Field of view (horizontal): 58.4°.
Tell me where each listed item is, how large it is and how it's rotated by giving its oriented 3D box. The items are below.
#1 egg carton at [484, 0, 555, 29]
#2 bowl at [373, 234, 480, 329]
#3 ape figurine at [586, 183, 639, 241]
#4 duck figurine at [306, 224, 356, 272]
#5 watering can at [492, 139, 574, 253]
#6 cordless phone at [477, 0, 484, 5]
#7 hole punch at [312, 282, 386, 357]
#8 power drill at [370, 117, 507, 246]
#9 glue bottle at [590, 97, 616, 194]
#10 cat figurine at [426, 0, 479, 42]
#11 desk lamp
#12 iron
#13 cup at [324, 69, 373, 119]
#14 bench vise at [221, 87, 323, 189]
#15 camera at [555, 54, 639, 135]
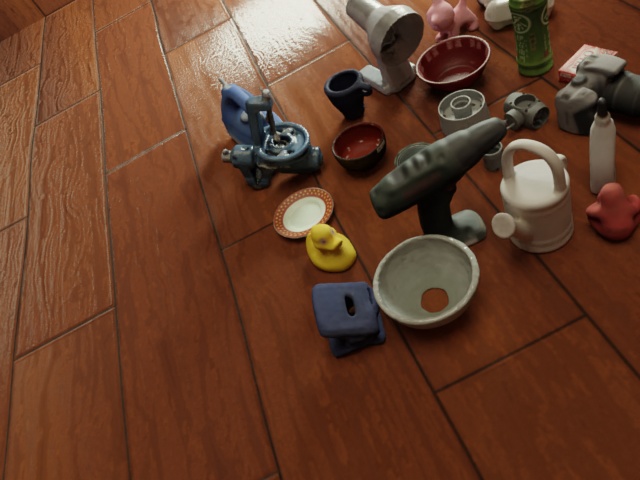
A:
[{"bbox_3d":[0.448,-0.536,1.292,0.150,0.070,0.107,-7,50,22],"label":"egg carton"},{"bbox_3d":[0.172,0.077,0.902,0.167,0.075,0.167,-14,47,16],"label":"bowl"},{"bbox_3d":[0.442,-0.050,0.862,0.077,0.092,0.076,0,53,27],"label":"ape figurine"},{"bbox_3d":[0.010,0.004,1.039,0.104,0.086,0.077,27,68,40],"label":"duck figurine"},{"bbox_3d":[0.324,-0.069,0.866,0.100,0.195,0.173,2,54,29],"label":"watering can"},{"bbox_3d":[0.416,-0.656,1.330,0.147,0.186,0.094,-20,46,11],"label":"cordless phone"},{"bbox_3d":[0.045,0.116,0.921,0.101,0.091,0.108,-21,46,9],"label":"hole punch"},{"bbox_3d":[0.203,-0.074,0.922,0.229,0.209,0.075,-25,45,6],"label":"power drill"},{"bbox_3d":[0.441,-0.153,0.894,0.037,0.174,0.078,1,53,28],"label":"glue bottle"},{"bbox_3d":[0.296,-0.518,1.320,0.128,0.118,0.067,-40,46,-9],"label":"cat figurine"},{"bbox_3d":[0.139,-0.429,1.255,0.118,0.214,0.202,-38,46,-7],"label":"desk lamp"},{"bbox_3d":[-0.157,-0.289,1.334,0.119,0.142,0.257,-39,46,-9],"label":"iron"},{"bbox_3d":[0.076,-0.316,1.274,0.117,0.095,0.092,16,61,36],"label":"cup"},{"bbox_3d":[-0.120,-0.202,1.186,0.207,0.220,0.121,-23,46,8],"label":"bench vise"},{"bbox_3d":[0.508,-0.258,1.001,0.143,0.101,0.136,-43,47,-13],"label":"camera"}]
